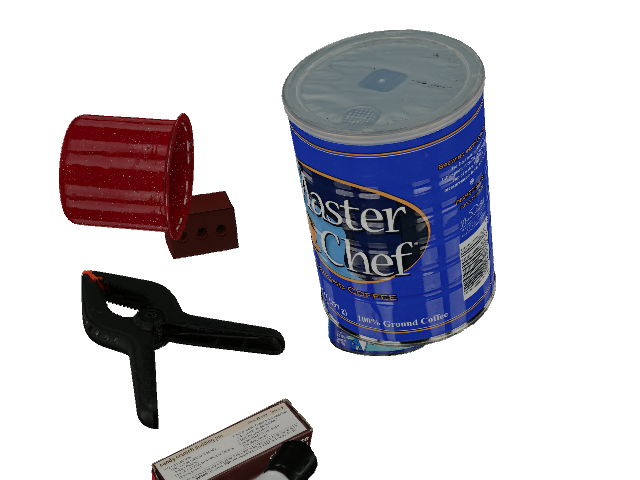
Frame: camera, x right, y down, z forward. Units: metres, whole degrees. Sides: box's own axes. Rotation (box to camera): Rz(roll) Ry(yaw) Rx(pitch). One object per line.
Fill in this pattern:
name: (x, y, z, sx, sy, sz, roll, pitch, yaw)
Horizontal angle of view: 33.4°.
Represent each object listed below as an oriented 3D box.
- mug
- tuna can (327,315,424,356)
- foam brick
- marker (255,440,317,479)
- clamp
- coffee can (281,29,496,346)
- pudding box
mug: (-0.140, -0.051, 0.795, 0.081, 0.093, 0.117, 4, 9, 4)
tuna can: (0.048, 0.065, 0.876, 0.086, 0.034, 0.086, -1, 15, 0)
foam brick: (-0.138, -0.018, 1.212, 0.078, 0.053, 0.051, -10, 29, -11)
marker: (-0.031, 0.114, 0.417, 0.020, 0.020, 0.121, 0, 21, 24)
clamp: (-0.148, 0.083, 1.004, 0.164, 0.036, 0.210, -21, 42, -35)
coffee can: (0.041, -0.028, 0.578, 0.103, 0.140, 0.103, -7, 38, 5)
pudding box: (-0.063, 0.171, 0.749, 0.113, 0.090, 0.039, -24, 52, -29)
